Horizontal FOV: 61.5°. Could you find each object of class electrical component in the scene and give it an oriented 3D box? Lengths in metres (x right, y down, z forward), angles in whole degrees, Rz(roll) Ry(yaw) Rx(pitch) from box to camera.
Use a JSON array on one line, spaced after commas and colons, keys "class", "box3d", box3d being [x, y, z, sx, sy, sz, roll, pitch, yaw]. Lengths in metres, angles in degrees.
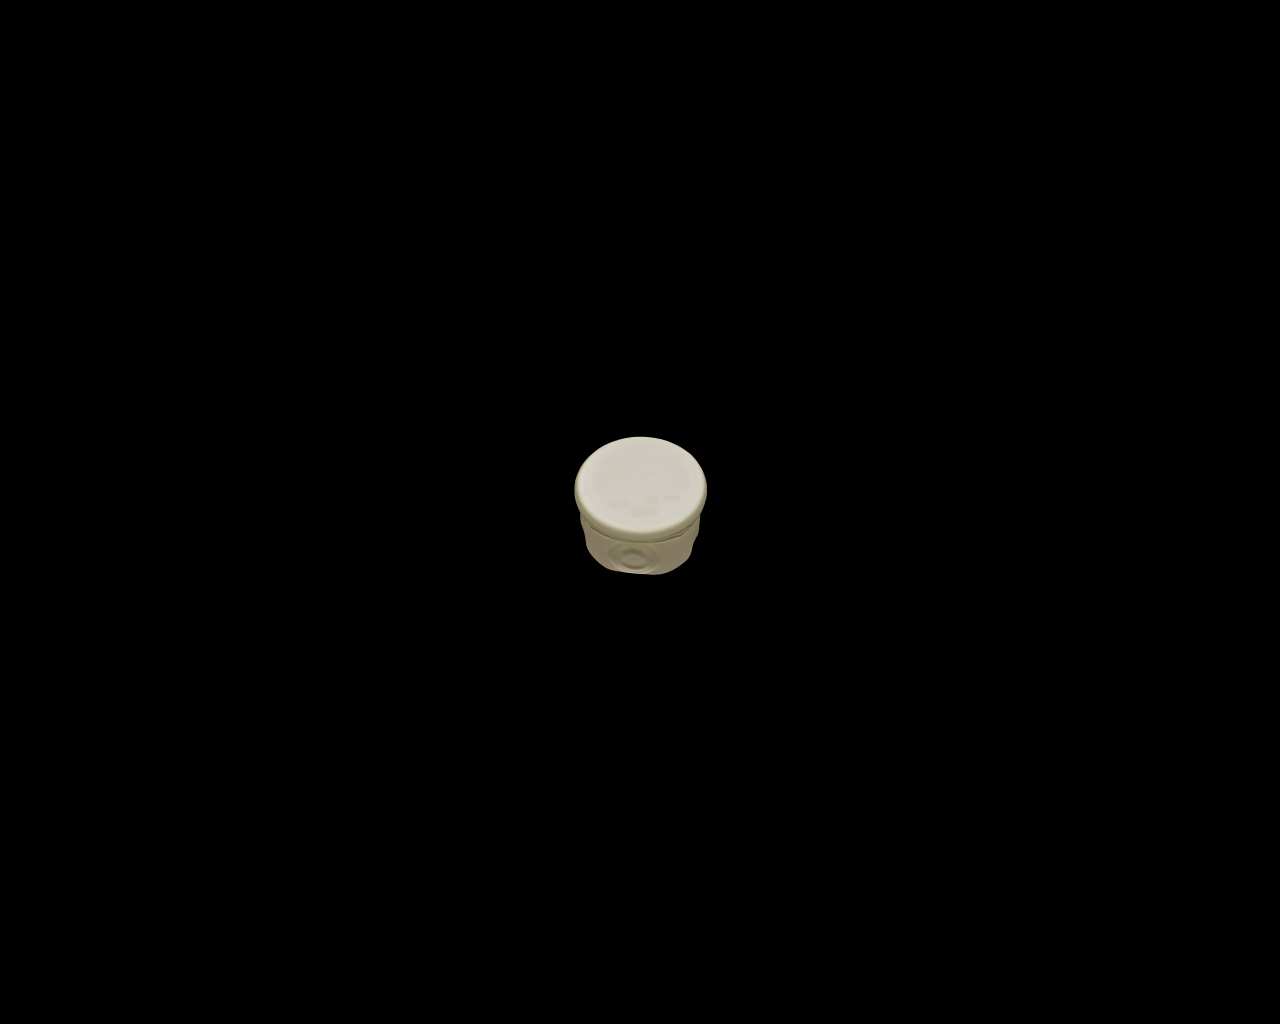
[{"class": "electrical component", "box3d": [0.001, -0.003, 0.650, 0.080, 0.080, 0.050, 0, -40, 0]}]
